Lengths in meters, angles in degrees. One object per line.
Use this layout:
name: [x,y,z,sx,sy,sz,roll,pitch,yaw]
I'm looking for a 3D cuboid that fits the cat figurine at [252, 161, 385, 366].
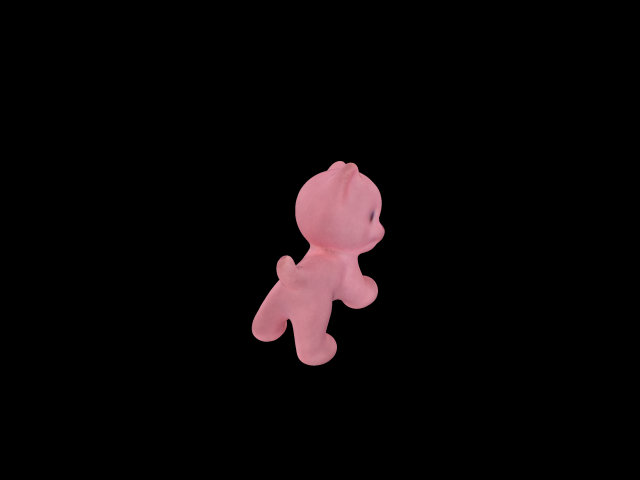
cat figurine: [0.004,0.001,0.400,0.067,0.118,0.128,17,40,22]
